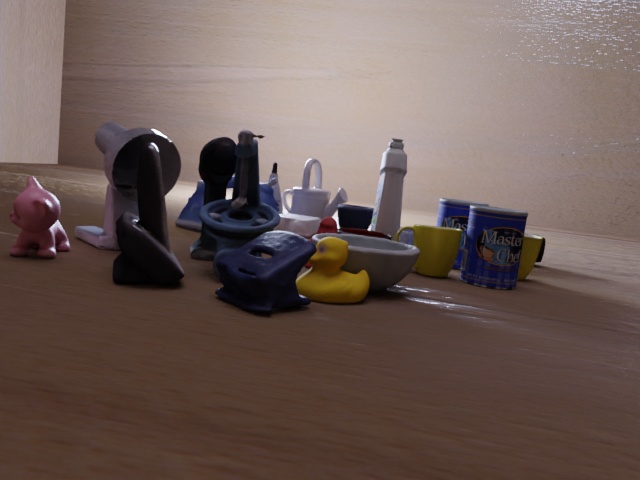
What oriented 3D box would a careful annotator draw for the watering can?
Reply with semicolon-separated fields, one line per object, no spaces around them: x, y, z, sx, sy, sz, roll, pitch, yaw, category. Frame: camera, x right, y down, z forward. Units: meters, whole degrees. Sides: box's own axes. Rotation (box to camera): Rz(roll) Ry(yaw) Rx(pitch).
-0.015;-0.110;1.466;0.173;0.194;0.101;7;8;2;watering can

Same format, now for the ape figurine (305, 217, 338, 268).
0.009;0.004;1.026;0.077;0.092;0.076;10;8;21;ape figurine

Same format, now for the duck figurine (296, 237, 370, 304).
0.019;0.039;0.794;0.104;0.086;0.077;6;8;-5;duck figurine

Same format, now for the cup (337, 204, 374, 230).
0.092;-0.032;1.350;0.117;0.095;0.092;11;9;32;cup

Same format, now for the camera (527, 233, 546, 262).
0.465;0.005;1.377;0.136;0.101;0.144;10;9;27;camera

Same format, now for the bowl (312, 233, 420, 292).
0.066;0.038;0.884;0.167;0.075;0.167;7;8;-1;bowl

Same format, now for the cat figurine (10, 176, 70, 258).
-0.418;-0.036;0.856;0.067;0.118;0.127;5;8;-11;cat figurine

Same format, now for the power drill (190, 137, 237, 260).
-0.180;-0.074;0.997;0.076;0.208;0.229;4;8;-17;power drill

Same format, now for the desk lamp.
-0.337;-0.092;0.982;0.118;0.213;0.202;-1;11;-44;desk lamp

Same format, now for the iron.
-0.209;-0.084;1.302;0.257;0.141;0.119;9;8;15;iron

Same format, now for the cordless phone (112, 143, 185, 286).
-0.231;-0.039;0.785;0.094;0.185;0.147;3;8;-24;cordless phone

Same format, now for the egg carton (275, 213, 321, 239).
-0.054;-0.016;1.199;0.107;0.069;0.150;9;8;15;egg carton

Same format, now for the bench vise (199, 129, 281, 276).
-0.129;-0.060;0.895;0.122;0.220;0.207;4;8;-18;bench vise

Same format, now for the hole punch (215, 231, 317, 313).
-0.068;0.036;0.721;0.101;0.091;0.108;-1;11;-45;hole punch

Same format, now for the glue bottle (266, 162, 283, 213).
-0.124;-0.112;1.463;0.037;0.173;0.078;12;9;34;glue bottle
